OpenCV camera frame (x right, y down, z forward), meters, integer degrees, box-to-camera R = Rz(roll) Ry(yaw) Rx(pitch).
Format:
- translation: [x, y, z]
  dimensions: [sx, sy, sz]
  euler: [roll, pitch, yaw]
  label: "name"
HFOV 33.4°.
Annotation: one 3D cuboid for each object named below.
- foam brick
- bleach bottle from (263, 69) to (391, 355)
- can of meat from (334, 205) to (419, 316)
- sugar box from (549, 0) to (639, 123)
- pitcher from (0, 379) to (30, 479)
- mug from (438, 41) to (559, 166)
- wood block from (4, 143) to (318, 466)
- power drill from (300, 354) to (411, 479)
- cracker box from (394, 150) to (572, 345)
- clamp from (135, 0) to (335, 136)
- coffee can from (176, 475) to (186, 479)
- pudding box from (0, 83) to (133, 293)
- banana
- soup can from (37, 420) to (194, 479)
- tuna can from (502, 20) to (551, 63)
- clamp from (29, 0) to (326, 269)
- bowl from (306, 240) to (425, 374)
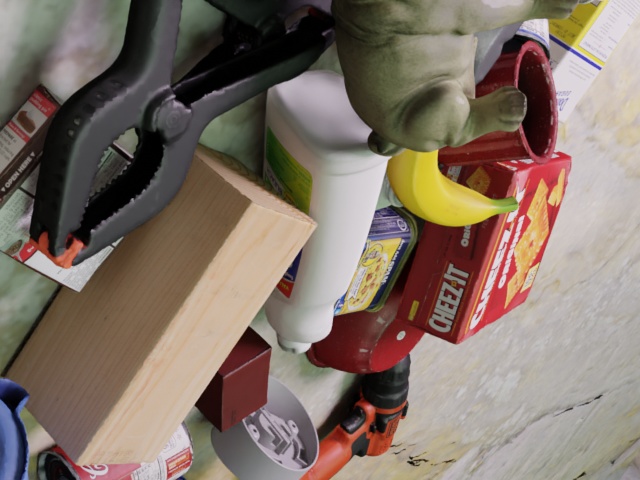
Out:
- translation: [-0.077, 0.110, 0.886]
  dimensions: [0.052, 0.051, 0.078]
  euler: [-29, 145, -32]
  label: "foam brick"
- translation: [-0.005, 0.001, 0.804]
  dimensions: [0.068, 0.103, 0.251]
  euler: [-18, 139, -25]
  label: "bleach bottle"
- translation: [0.026, 0.018, 0.918]
  dimensions: [0.083, 0.057, 0.102]
  euler: [-7, 130, -49]
  label: "can of meat"
- translation: [0.247, -0.198, 0.991]
  dimensions: [0.176, 0.048, 0.093]
  euler: [-55, 151, 16]
  label: "sugar box"
- translation: [-0.252, 0.205, 0.673]
  dimensions: [0.149, 0.145, 0.243]
  euler: [-3, 138, -12]
  label: "pitcher"
- translation: [0.134, -0.104, 0.827]
  dimensions: [0.117, 0.082, 0.093]
  euler: [-35, 116, -55]
  label: "mug"
- translation: [-0.108, 0.043, 0.720]
  dimensions: [0.206, 0.091, 0.090]
  euler: [-56, 152, 9]
  label: "wood block"
- translation: [0.021, 0.207, 1.135]
  dimensions: [0.187, 0.057, 0.184]
  euler: [-32, 147, -31]
  label: "power drill"
- translation: [0.160, -0.006, 0.996]
  dimensions: [0.213, 0.072, 0.164]
  euler: [-17, 126, -63]
  label: "cracker box"
- translation: [-0.048, -0.120, 0.666]
  dimensions: [0.171, 0.039, 0.120]
  euler: [-12, 134, -46]
  label: "clamp"
- translation: [-0.118, 0.289, 0.947]
  dimensions: [0.102, 0.140, 0.103]
  euler: [-35, 148, -26]
  label: "coffee can"
- translation: [-0.153, -0.026, 0.629]
  dimensions: [0.090, 0.039, 0.113]
  euler: [-51, 154, -3]
  label: "pudding box"
- translation: [0.086, -0.048, 0.793]
  dimensions: [0.070, 0.037, 0.197]
  euler: [-34, 152, 14]
  label: "banana"
- translation: [-0.157, 0.173, 0.829]
  dimensions: [0.102, 0.069, 0.069]
  euler: [-25, 143, -39]
  label: "soup can"
- translation: [0.138, -0.157, 0.842]
  dimensions: [0.086, 0.086, 0.034]
  euler: [41, 48, -62]
  label: "tuna can"
- translation: [-0.093, -0.082, 0.581]
  dimensions: [0.210, 0.036, 0.164]
  euler: [-51, 143, -9]
  label: "clamp"
- translation: [0.062, 0.076, 1.043]
  dimensions: [0.161, 0.055, 0.162]
  euler: [-35, 148, -26]
  label: "bowl"
